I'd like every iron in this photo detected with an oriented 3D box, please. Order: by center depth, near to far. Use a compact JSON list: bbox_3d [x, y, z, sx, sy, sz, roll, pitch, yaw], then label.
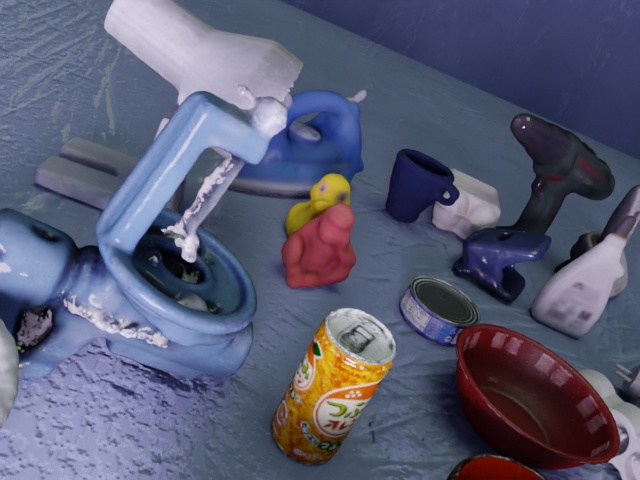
[{"bbox_3d":[-0.028,-0.144,0.776,0.118,0.141,0.259,39,29,25],"label":"iron"}]

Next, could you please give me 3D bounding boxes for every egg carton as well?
[{"bbox_3d":[0.234,-0.056,0.925,0.107,0.069,0.150,26,27,1],"label":"egg carton"}]

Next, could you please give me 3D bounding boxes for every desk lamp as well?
[{"bbox_3d":[-0.144,-0.123,0.559,0.203,0.213,0.118,20,27,-11],"label":"desk lamp"}]

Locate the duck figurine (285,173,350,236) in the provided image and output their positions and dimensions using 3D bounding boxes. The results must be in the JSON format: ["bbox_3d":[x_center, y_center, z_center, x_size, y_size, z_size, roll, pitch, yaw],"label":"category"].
[{"bbox_3d":[0.008,-0.040,0.682,0.077,0.086,0.104,25,27,0],"label":"duck figurine"}]

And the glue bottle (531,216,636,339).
[{"bbox_3d":[0.345,0.043,0.727,0.078,0.173,0.037,25,27,0],"label":"glue bottle"}]

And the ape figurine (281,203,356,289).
[{"bbox_3d":[0.005,0.002,0.597,0.078,0.092,0.076,24,27,-2],"label":"ape figurine"}]

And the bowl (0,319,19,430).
[{"bbox_3d":[-0.234,0.084,0.262,0.168,0.074,0.167,20,27,-11],"label":"bowl"}]

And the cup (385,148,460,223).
[{"bbox_3d":[0.145,-0.066,0.837,0.092,0.095,0.117,-2,37,-43],"label":"cup"}]

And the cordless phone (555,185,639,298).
[{"bbox_3d":[0.475,-0.002,0.906,0.094,0.185,0.148,42,31,29],"label":"cordless phone"}]

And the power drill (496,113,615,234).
[{"bbox_3d":[0.345,-0.076,0.902,0.230,0.208,0.075,11,30,-26],"label":"power drill"}]

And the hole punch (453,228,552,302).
[{"bbox_3d":[0.250,0.017,0.783,0.101,0.091,0.109,34,28,17],"label":"hole punch"}]

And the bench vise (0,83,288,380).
[{"bbox_3d":[-0.115,0.001,0.353,0.208,0.219,0.121,2,35,-39],"label":"bench vise"}]
